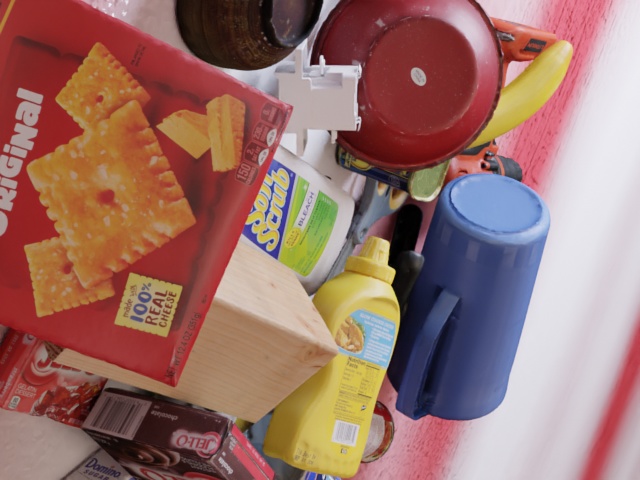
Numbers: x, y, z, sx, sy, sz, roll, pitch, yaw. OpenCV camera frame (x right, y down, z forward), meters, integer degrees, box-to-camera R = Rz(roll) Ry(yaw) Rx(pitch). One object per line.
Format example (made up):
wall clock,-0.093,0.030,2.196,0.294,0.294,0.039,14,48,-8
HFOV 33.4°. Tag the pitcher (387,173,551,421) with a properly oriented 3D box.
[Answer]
pitcher,0.144,0.062,1.066,0.145,0.149,0.243,-1,131,-12

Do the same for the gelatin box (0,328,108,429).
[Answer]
gelatin box,-0.178,0.084,0.722,0.073,0.030,0.089,-63,150,-6

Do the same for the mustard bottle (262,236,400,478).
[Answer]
mustard bottle,0.020,0.090,0.857,0.096,0.058,0.191,25,81,-48

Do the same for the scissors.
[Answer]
scissors,0.045,-0.009,1.002,0.096,0.016,0.202,29,82,-62

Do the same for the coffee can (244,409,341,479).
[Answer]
coffee can,-0.039,0.219,0.958,0.102,0.103,0.140,-53,147,-20

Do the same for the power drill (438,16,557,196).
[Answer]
power drill,0.181,-0.130,1.100,0.184,0.057,0.188,-5,115,-55

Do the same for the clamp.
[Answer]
clamp,0.071,0.050,1.057,0.120,0.039,0.172,-69,178,-55

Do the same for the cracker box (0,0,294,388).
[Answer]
cracker box,-0.141,-0.040,0.544,0.213,0.072,0.164,24,90,-21

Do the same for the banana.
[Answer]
banana,0.159,-0.127,1.001,0.197,0.037,0.069,-21,119,-18

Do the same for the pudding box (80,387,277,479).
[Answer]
pudding box,-0.097,0.148,0.745,0.039,0.114,0.090,-62,146,-28

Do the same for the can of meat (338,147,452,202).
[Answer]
can of meat,0.071,-0.095,0.928,0.057,0.084,0.102,4,107,-58

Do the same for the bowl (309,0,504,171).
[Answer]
bowl,0.074,-0.130,0.841,0.055,0.162,0.162,-122,-129,-77

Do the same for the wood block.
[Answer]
wood block,-0.091,0.046,0.723,0.091,0.090,0.205,-42,144,14

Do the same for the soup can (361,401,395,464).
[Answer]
soup can,0.024,0.184,1.065,0.102,0.069,0.068,32,83,-58

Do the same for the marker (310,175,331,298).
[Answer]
marker,-0.006,0.001,0.939,0.020,0.020,0.121,-15,123,-52

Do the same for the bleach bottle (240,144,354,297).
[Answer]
bleach bottle,-0.068,-0.034,0.782,0.250,0.068,0.102,28,87,-57

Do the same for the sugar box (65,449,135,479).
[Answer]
sugar box,-0.191,0.235,0.791,0.175,0.048,0.093,-37,139,-38
